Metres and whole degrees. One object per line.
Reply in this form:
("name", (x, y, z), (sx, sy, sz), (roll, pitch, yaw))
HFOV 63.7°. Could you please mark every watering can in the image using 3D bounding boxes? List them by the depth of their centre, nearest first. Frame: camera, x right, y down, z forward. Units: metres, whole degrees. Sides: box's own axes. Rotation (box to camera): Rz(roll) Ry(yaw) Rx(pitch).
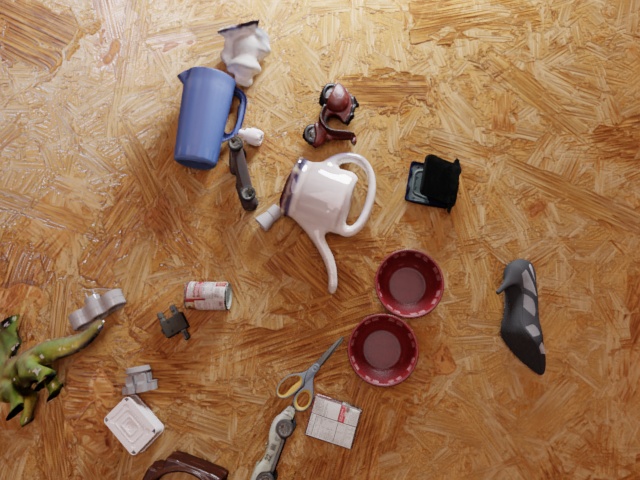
("watering can", (0.004, -0.063, 1.250), (0.225, 0.351, 0.103), (18, -12, 9))

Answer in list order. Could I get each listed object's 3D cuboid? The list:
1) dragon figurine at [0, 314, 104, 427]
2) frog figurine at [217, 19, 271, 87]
("dragon figurine", (-0.707, 0.278, 1.219), (0.245, 0.412, 0.120), (40, -6, 20))
("frog figurine", (-0.197, -0.496, 1.384), (0.138, 0.157, 0.124), (-15, 17, -10))
